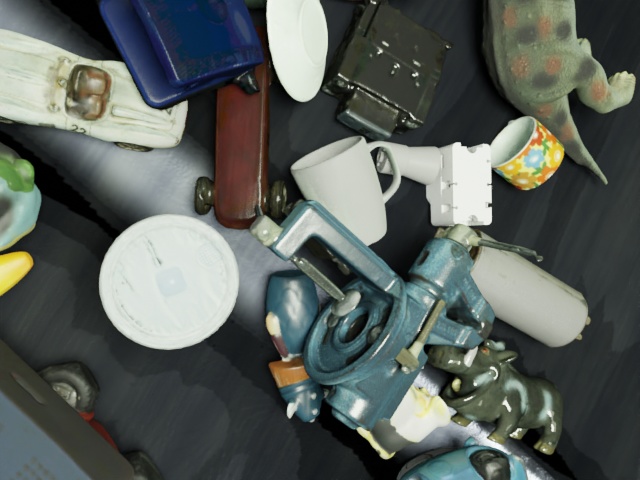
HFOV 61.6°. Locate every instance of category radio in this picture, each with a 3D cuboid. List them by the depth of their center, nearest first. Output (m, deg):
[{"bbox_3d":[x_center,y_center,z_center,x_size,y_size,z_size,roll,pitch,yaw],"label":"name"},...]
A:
[{"bbox_3d":[-0.269,0.156,0.400,0.229,0.073,0.131,44,81,1],"label":"radio"}]

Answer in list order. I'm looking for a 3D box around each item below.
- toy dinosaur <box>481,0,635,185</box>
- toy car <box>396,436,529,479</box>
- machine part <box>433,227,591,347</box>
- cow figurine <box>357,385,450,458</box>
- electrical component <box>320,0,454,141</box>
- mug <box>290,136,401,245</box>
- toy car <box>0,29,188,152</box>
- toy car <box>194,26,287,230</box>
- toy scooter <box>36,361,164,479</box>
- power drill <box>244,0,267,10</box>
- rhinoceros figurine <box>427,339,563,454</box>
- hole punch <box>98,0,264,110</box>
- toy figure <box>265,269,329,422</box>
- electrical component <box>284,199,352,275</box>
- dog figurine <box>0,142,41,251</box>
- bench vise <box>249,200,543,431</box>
[{"bbox_3d":[0.247,-0.242,0.624,0.192,0.131,0.404,-14,99,-6],"label":"toy dinosaur"},{"bbox_3d":[0.138,0.279,0.584,0.162,0.103,0.109,-10,96,-14],"label":"toy car"},{"bbox_3d":[0.225,0.058,0.630,0.243,0.079,0.079,28,81,-18],"label":"machine part"},{"bbox_3d":[0.062,0.147,0.580,0.098,0.068,0.167,-32,99,-10],"label":"cow figurine"},{"bbox_3d":[0.070,-0.179,0.588,0.115,0.058,0.134,23,82,-16],"label":"electrical component"},{"bbox_3d":[0.036,-0.050,0.568,0.109,0.081,0.107,-28,110,-18],"label":"mug"},{"bbox_3d":[-0.223,-0.132,0.486,0.202,0.056,0.073,11,86,-19],"label":"toy car"},{"bbox_3d":[-0.077,-0.111,0.539,0.089,0.053,0.202,0,88,1],"label":"toy car"},{"bbox_3d":[-0.229,0.210,0.474,0.135,0.075,0.183,-33,97,-16],"label":"toy scooter"},{"bbox_3d":[-0.117,-0.342,0.512,0.232,0.086,0.207,21,79,-19],"label":"power drill"},{"bbox_3d":[0.206,0.174,0.624,0.190,0.073,0.112,26,83,-18],"label":"rhinoceros figurine"},{"bbox_3d":[-0.110,-0.183,0.452,0.116,0.092,0.142,-30,100,-21],"label":"hole punch"},{"bbox_3d":[-0.023,0.109,0.555,0.064,0.058,0.154,-5,96,-14],"label":"toy figure"},{"bbox_3d":[-0.001,-0.002,0.558,0.021,0.063,0.094,-42,99,-14],"label":"electrical component"},{"bbox_3d":[-0.308,-0.019,0.372,0.191,0.219,0.108,-19,99,-17],"label":"dog figurine"},{"bbox_3d":[0.047,0.041,0.481,0.240,0.129,0.223,41,87,-21],"label":"bench vise"}]
